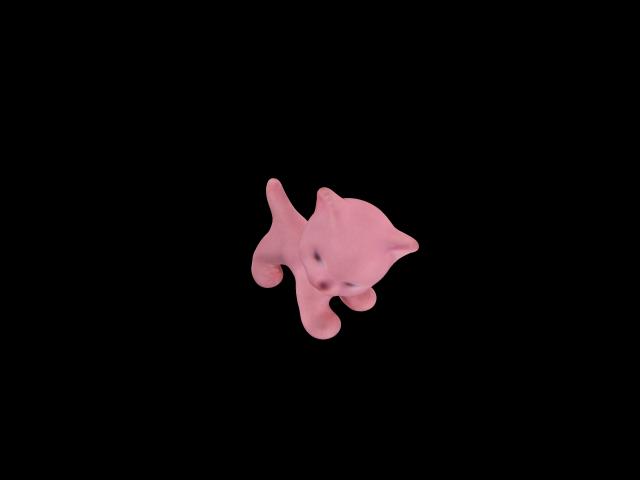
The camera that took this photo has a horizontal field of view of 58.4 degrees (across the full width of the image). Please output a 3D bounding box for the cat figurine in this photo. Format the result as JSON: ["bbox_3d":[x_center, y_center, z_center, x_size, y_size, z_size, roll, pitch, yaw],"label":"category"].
[{"bbox_3d":[0.004,0.001,0.400,0.067,0.118,0.127,-31,50,-30],"label":"cat figurine"}]
